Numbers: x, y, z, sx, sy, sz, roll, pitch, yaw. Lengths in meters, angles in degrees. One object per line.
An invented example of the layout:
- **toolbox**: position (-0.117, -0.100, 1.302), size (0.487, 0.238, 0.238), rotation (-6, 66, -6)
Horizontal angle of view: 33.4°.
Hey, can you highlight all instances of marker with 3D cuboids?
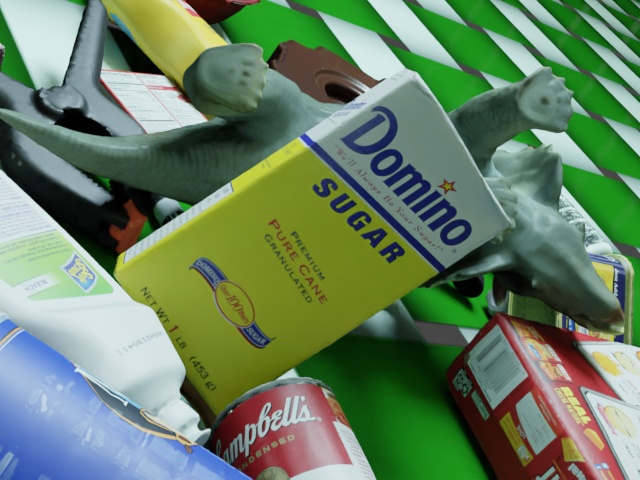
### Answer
- **marker**: position (-0.082, 0.001, 0.661), size (0.020, 0.020, 0.121), rotation (2, 42, -48)

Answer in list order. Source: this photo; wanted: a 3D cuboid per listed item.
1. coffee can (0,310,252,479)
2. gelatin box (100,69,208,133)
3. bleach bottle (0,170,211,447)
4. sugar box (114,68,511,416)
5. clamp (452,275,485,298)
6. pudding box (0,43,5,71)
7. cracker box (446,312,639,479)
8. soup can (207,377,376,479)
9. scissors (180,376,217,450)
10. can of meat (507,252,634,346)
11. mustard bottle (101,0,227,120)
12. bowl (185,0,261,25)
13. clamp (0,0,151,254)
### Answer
- **coffee can**: position (-0.090, 0.105, 0.387), size (0.140, 0.103, 0.102), rotation (34, 27, -5)
- **gelatin box**: position (-0.115, -0.080, 0.740), size (0.089, 0.030, 0.073), rotation (47, 29, 24)
- **bleach bottle**: position (-0.155, 0.017, 0.478), size (0.251, 0.068, 0.102), rotation (39, 29, 13)
- **sugar box**: position (-0.004, 0.001, 0.533), size (0.093, 0.176, 0.048), rotation (56, 3, -14)
- **clamp**: position (0.078, -0.030, 0.819), size (0.120, 0.039, 0.171), rotation (18, 63, -50)
- **pudding box**: position (-0.246, -0.107, 0.587), size (0.090, 0.039, 0.113), rotation (44, 43, 16)
- **cracker box**: position (0.203, 0.145, 0.710), size (0.213, 0.072, 0.164), rotation (16, 34, -37)
- **soup can**: position (-0.005, 0.124, 0.497), size (0.068, 0.069, 0.102), rotation (13, 35, -38)
- **scissors**: position (-0.136, 0.047, 0.523), size (0.202, 0.016, 0.096), rotation (35, 26, -1)
- **can of meat**: position (0.189, 0.056, 0.811), size (0.083, 0.058, 0.102), rotation (11, 79, -36)
- **mustard bottle**: position (-0.117, -0.162, 0.831), size (0.192, 0.058, 0.096), rotation (46, 8, 23)
- **bowl**: position (-0.132, -0.237, 0.944), size (0.162, 0.055, 0.162), rotation (28, 27, -16)
- **clamp**: position (-0.173, -0.077, 0.650), size (0.164, 0.036, 0.210), rotation (-9, 55, -36)
